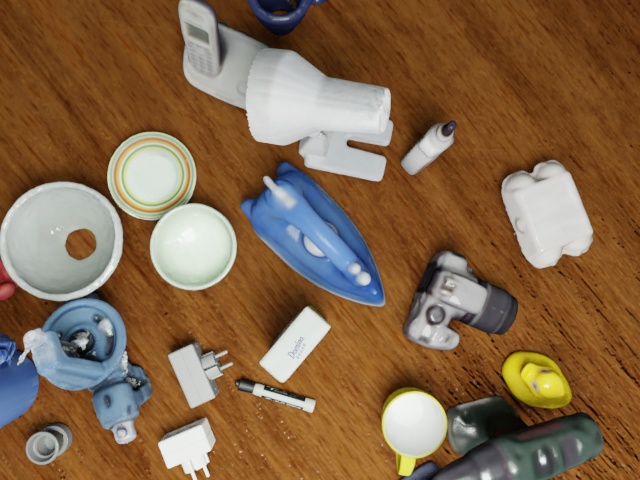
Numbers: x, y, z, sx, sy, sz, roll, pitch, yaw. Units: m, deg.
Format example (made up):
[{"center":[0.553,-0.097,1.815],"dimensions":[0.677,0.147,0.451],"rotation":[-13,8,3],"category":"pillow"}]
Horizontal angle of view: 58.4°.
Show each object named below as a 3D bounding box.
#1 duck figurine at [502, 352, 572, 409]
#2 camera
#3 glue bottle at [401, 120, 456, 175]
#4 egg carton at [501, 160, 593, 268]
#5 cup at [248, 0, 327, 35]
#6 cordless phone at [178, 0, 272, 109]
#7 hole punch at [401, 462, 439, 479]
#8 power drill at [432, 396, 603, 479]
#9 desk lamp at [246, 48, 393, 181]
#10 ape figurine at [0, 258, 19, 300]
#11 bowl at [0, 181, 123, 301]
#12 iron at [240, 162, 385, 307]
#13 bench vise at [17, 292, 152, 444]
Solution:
[{"center":[0.326,0.209,0.833],"dimensions":[0.104,0.086,0.077],"rotation":[34,86,0],"category":"duck figurine"},{"center":[0.208,0.101,0.827],"dimensions":[0.137,0.100,0.143],"rotation":[23,86,-1],"category":"camera"},{"center":[0.162,-0.138,0.803],"dimensions":[0.078,0.173,0.037],"rotation":[-43,89,-4],"category":"glue bottle"},{"center":[0.337,-0.039,0.857],"dimensions":[0.107,0.069,0.150],"rotation":[-21,88,-4],"category":"egg carton"},{"center":[-0.046,-0.346,0.846],"dimensions":[0.118,0.095,0.092],"rotation":[-4,86,-3],"category":"cup"},{"center":[-0.125,-0.258,0.792],"dimensions":[0.147,0.185,0.094],"rotation":[21,86,-1],"category":"cordless phone"},{"center":[0.158,0.388,0.811],"dimensions":[0.109,0.091,0.101],"rotation":[-34,88,-4],"category":"hole punch"},{"center":[0.239,0.274,0.763],"dimensions":[0.229,0.208,0.076],"rotation":[-14,87,-3],"category":"power drill"},{"center":[0.009,-0.167,0.778],"dimensions":[0.203,0.213,0.118],"rotation":[11,86,-2],"category":"desk lamp"},{"center":[-0.473,0.050,0.802],"dimensions":[0.076,0.092,0.078],"rotation":[-15,87,-3],"category":"ape figurine"},{"center":[-0.357,0.003,0.819],"dimensions":[0.167,0.074,0.167],"rotation":[0,86,-3],"category":"bowl"},{"center":[0.007,0.003,0.803],"dimensions":[0.258,0.141,0.119],"rotation":[44,86,1],"category":"iron"},{"center":[-0.289,0.162,0.740],"dimensions":[0.121,0.219,0.207],"rotation":[-44,89,-4],"category":"bench vise"}]
